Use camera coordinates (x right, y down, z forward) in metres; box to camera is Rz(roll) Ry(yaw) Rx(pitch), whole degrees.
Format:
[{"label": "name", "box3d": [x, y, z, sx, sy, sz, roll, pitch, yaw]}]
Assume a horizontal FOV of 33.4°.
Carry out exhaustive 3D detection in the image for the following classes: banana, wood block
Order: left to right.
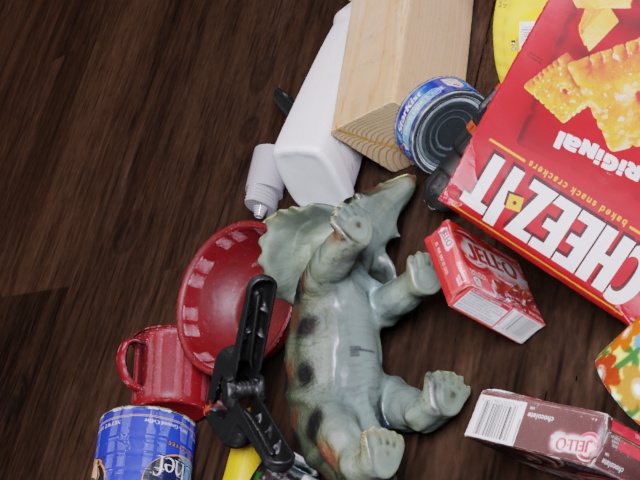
[{"label": "banana", "box3d": [-0.090, 0.255, 1.006, 0.070, 0.037, 0.198, 10, 75, 55]}, {"label": "wood block", "box3d": [0.084, -0.185, 1.043, 0.090, 0.090, 0.206, -21, 51, 46]}]

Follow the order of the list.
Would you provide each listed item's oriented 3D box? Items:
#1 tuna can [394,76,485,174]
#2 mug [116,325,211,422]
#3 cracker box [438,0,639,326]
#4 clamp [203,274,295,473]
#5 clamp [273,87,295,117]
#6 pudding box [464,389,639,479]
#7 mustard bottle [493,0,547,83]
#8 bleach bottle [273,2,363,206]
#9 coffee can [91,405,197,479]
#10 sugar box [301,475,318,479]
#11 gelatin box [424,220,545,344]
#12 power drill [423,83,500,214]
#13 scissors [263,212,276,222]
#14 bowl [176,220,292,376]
[{"label": "tuna can", "box3d": [0.111, -0.100, 0.950, 0.086, 0.086, 0.034, -54, 35, 12]}, {"label": "mug", "box3d": [-0.164, 0.141, 1.123, 0.093, 0.117, 0.081, -24, 53, 34]}, {"label": "cracker box", "box3d": [0.198, -0.074, 0.698, 0.164, 0.072, 0.214, 35, 120, 15]}, {"label": "clamp", "box3d": [-0.068, 0.125, 0.957, 0.210, 0.036, 0.164, 149, 119, -68]}, {"label": "clamp", "box3d": [0.000, -0.140, 1.172, 0.120, 0.039, 0.171, -43, 42, 33]}, {"label": "pudding box", "box3d": [0.167, 0.136, 0.701, 0.114, 0.090, 0.039, 5, 69, 55]}, {"label": "mustard bottle", "box3d": [0.215, -0.144, 0.761, 0.192, 0.058, 0.096, 10, 111, 47]}, {"label": "bleach bottle", "box3d": [0.028, -0.156, 1.102, 0.068, 0.102, 0.250, 3, 53, 26]}, {"label": "coffee can", "box3d": [-0.180, 0.251, 1.072, 0.103, 0.102, 0.140, -30, 44, 38]}, {"label": "sugar box", "box3d": [-0.027, 0.295, 0.887, 0.176, 0.048, 0.093, -55, 34, 4]}, {"label": "gelatin box", "box3d": [0.128, 0.032, 0.828, 0.030, 0.089, 0.073, -43, 37, 26]}, {"label": "power drill", "box3d": [0.173, -0.057, 0.860, 0.185, 0.057, 0.188, -49, 35, 18]}, {"label": "scissors", "box3d": [-0.007, 0.001, 1.099, 0.202, 0.016, 0.096, -3, 66, 52]}, {"label": "bowl", "box3d": [-0.071, 0.064, 1.084, 0.162, 0.055, 0.162, -16, 64, 35]}]
